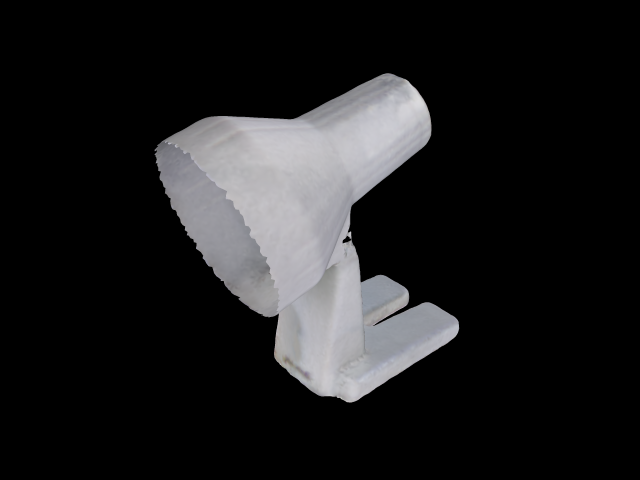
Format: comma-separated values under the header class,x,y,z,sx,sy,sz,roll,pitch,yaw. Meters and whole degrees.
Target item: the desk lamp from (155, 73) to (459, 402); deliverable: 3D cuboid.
class,x,y,z,sx,sy,sz,roll,pitch,yaw
desk lamp,0.004,0.001,0.400,0.204,0.214,0.117,-22,36,-33
